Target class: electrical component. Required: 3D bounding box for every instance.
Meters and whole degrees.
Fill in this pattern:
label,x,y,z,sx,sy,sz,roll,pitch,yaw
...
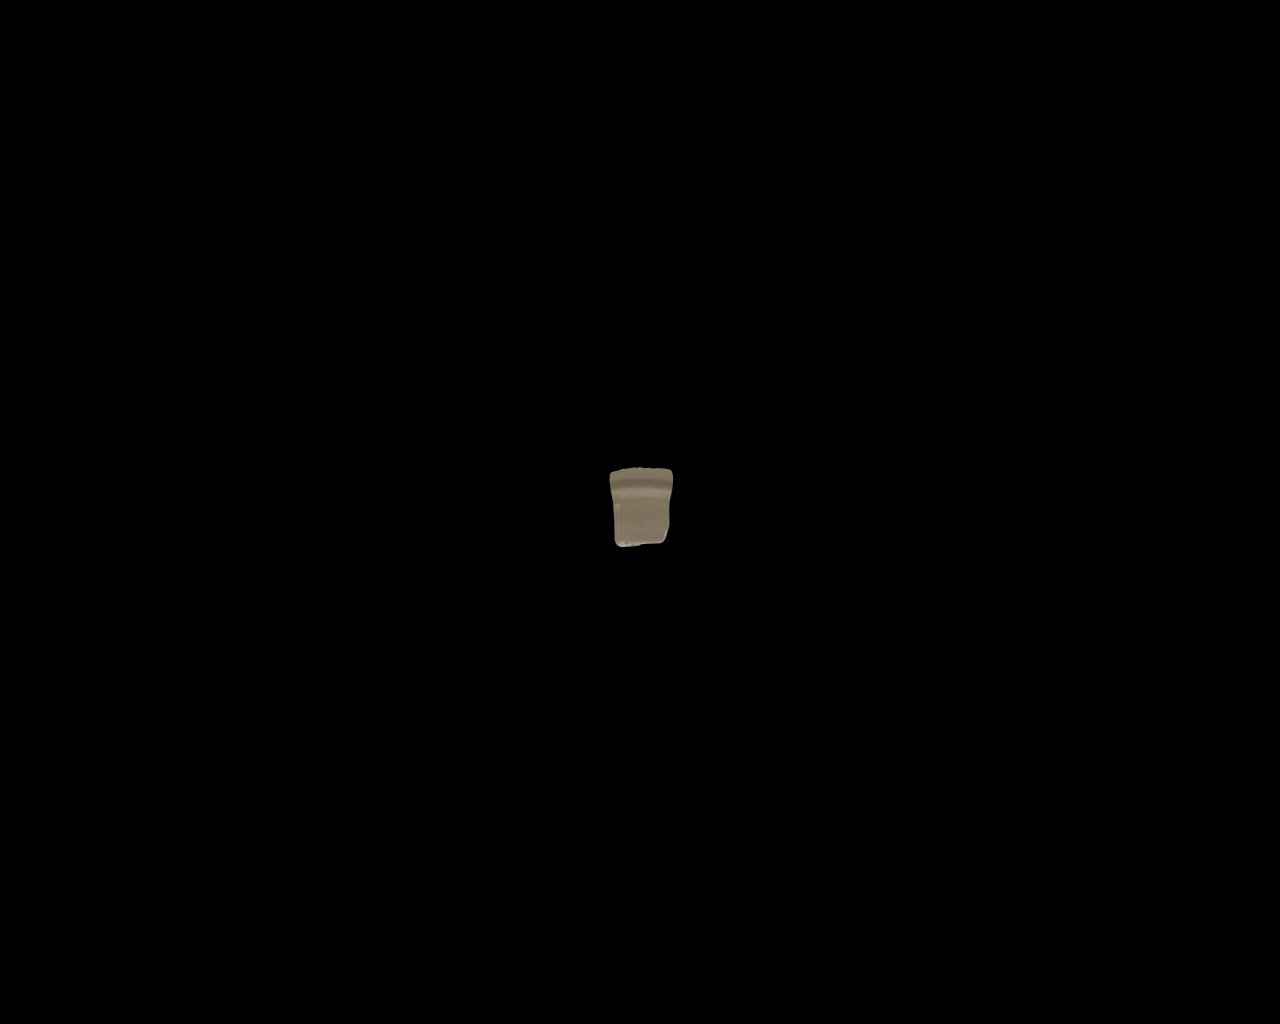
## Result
label,x,y,z,sx,sy,sz,roll,pitch,yaw
electrical component,0.001,-0.003,0.650,0.040,0.046,0.040,0,-7,0
